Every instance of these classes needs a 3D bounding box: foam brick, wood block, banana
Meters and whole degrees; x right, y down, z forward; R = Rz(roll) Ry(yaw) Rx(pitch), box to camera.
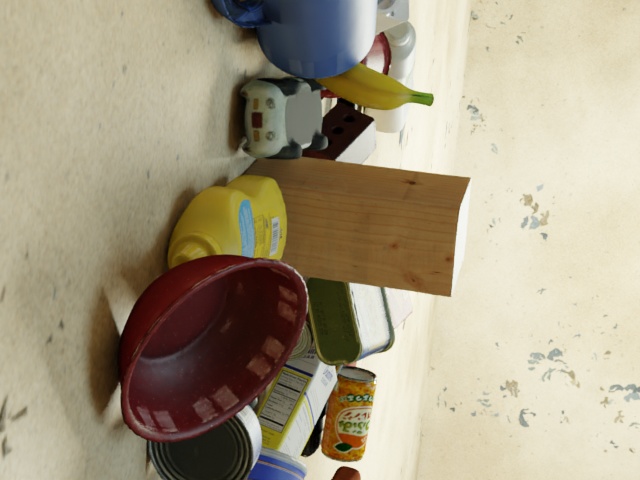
[{"bbox_3d":[0.022,-0.108,1.213,0.078,0.053,0.051,-48,151,-26],"label":"foam brick"},{"bbox_3d":[0.032,-0.018,1.009,0.090,0.206,0.090,-57,152,-63],"label":"wood block"},{"bbox_3d":[0.016,-0.164,1.006,0.069,0.198,0.037,0,121,-48],"label":"banana"}]

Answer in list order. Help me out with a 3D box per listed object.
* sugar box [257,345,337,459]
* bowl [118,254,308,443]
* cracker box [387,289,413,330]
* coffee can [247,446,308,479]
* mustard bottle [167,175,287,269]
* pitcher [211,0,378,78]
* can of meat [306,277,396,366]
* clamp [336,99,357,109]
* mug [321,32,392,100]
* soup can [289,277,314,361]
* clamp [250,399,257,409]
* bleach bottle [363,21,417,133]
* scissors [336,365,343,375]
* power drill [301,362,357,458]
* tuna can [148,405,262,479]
[{"bbox_3d":[-0.038,0.197,1.141,0.093,0.048,0.176,81,30,-56],"label":"sugar box"},{"bbox_3d":[-0.087,0.067,0.766,0.161,0.055,0.162,-30,142,-27],"label":"bowl"},{"bbox_3d":[0.047,0.034,1.301,0.213,0.072,0.164,-13,84,-78],"label":"cracker box"},{"bbox_3d":[-0.075,0.257,0.936,0.103,0.103,0.140,72,28,-64],"label":"coffee can"},{"bbox_3d":[-0.078,0.004,0.864,0.191,0.058,0.096,-35,132,-74],"label":"mustard bottle"},{"bbox_3d":[-0.017,-0.238,0.868,0.243,0.149,0.145,84,3,-60],"label":"pitcher"},{"bbox_3d":[0.030,0.075,1.094,0.083,0.058,0.102,-10,88,-64],"label":"can of meat"},{"bbox_3d":[0.037,-0.197,1.327,0.164,0.036,0.210,86,17,-49],"label":"clamp"},{"bbox_3d":[0.014,-0.185,1.139,0.117,0.093,0.081,-48,174,20],"label":"mug"},{"bbox_3d":[-0.026,0.072,1.127,0.102,0.068,0.068,-62,157,-56],"label":"soup can"},{"bbox_3d":[-0.079,0.101,0.972,0.171,0.039,0.120,15,78,-72],"label":"clamp"},{"bbox_3d":[0.098,-0.232,1.427,0.251,0.068,0.102,90,11,-74],"label":"bleach bottle"},{"bbox_3d":[-0.043,0.172,1.210,0.201,0.016,0.096,-47,107,-30],"label":"scissors"},{"bbox_3d":[0.004,0.163,1.358,0.187,0.057,0.184,-40,136,-73],"label":"power drill"},{"bbox_3d":[-0.090,0.159,0.844,0.033,0.086,0.086,-47,143,-73],"label":"tuna can"}]
